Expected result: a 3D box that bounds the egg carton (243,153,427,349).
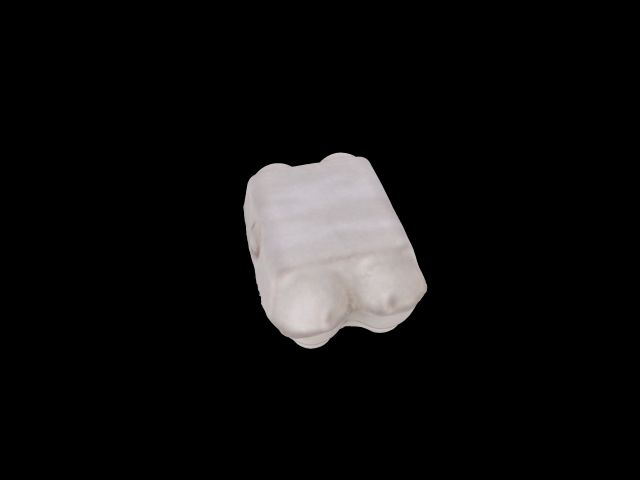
[{"bbox_3d":[0.004,0.001,0.400,0.107,0.069,0.150,-11,47,-11],"label":"egg carton"}]
